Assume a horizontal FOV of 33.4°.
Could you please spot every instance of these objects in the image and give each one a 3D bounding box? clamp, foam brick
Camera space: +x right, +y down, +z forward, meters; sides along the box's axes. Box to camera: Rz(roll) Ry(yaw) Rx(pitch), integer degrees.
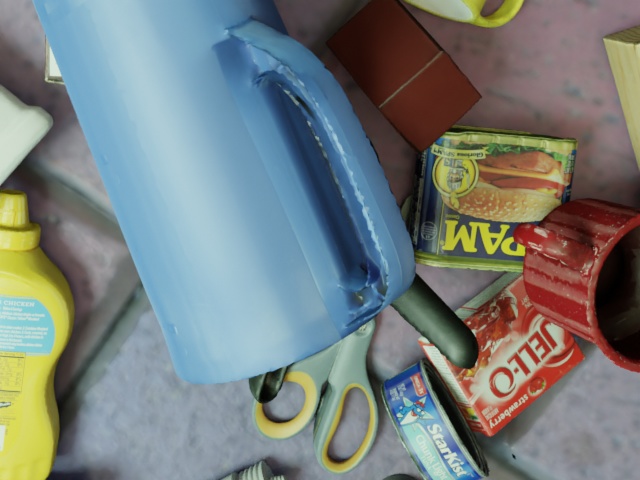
[{"bbox_3d":[-0.004,0.001,0.670,0.165,0.036,0.210,-23,83,32],"label":"clamp"},{"bbox_3d":[0.049,-0.102,0.637,0.051,0.078,0.053,-40,138,9],"label":"foam brick"}]

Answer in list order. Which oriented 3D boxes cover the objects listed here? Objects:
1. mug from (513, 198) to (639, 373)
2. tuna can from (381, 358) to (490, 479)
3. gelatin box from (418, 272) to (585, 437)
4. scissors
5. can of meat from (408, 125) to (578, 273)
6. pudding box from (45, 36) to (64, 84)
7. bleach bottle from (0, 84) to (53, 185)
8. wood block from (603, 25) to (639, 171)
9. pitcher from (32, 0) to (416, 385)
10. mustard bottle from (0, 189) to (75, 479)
[{"bbox_3d":[0.161,0.017,0.613,0.117,0.082,0.093,20,93,-23],"label":"mug"},{"bbox_3d":[0.074,0.122,0.691,0.034,0.086,0.086,-30,101,9],"label":"tuna can"},{"bbox_3d":[0.119,0.071,0.690,0.089,0.030,0.073,-34,100,-19],"label":"gelatin box"},{"bbox_3d":[0.008,0.061,0.714,0.096,0.016,0.202,6,103,0],"label":"scissors"},{"bbox_3d":[0.107,-0.027,0.669,0.102,0.057,0.084,4,100,-6],"label":"can of meat"},{"bbox_3d":[-0.136,-0.152,0.629,0.039,0.090,0.113,1,103,-1],"label":"pudding box"},{"bbox_3d":[-0.286,-0.116,0.624,0.250,0.068,0.102,42,72,-15],"label":"bleach bottle"},{"bbox_3d":[0.252,-0.037,0.650,0.091,0.090,0.206,-18,102,6],"label":"wood block"},{"bbox_3d":[-0.052,-0.058,0.551,0.149,0.145,0.243,-20,105,7],"label":"pitcher"},{"bbox_3d":[-0.211,0.061,0.695,0.096,0.058,0.192,9,103,-6],"label":"mustard bottle"}]
